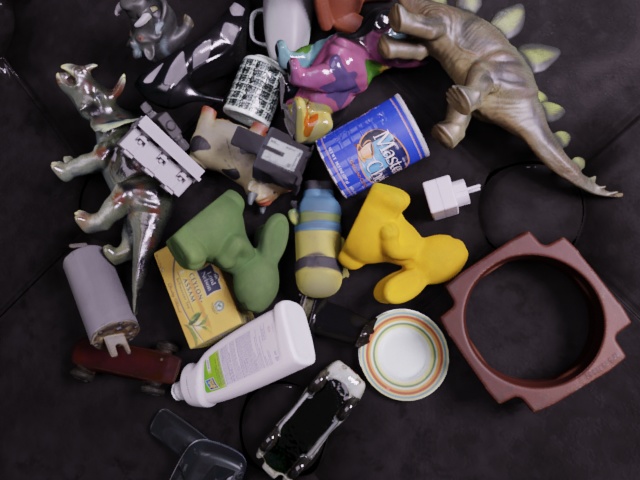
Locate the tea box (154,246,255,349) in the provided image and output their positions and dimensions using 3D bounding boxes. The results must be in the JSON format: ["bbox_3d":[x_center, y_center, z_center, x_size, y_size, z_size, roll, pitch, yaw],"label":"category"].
[{"bbox_3d":[-0.185,0.077,0.864,0.098,0.068,0.169,-29,75,10],"label":"tea box"}]

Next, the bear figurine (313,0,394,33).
[{"bbox_3d":[0.032,-0.395,0.805,0.132,0.195,0.120,18,85,16],"label":"bear figurine"}]

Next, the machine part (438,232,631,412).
[{"bbox_3d":[0.281,0.107,0.724,0.201,0.087,0.201,-35,75,7],"label":"machine part"}]

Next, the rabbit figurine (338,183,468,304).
[{"bbox_3d":[0.123,0.015,0.768,0.173,0.122,0.162,22,81,-2],"label":"rabbit figurine"}]

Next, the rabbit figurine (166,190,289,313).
[{"bbox_3d":[-0.121,0.023,0.799,0.159,0.121,0.170,-43,100,-25],"label":"rabbit figurine"}]

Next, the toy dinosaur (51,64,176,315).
[{"bbox_3d":[-0.318,-0.095,0.904,0.192,0.131,0.404,-29,86,-2],"label":"toy dinosaur"}]

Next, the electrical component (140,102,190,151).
[{"bbox_3d":[-0.251,-0.183,0.867,0.021,0.094,0.063,-46,28,-22],"label":"electrical component"}]

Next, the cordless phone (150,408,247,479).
[{"bbox_3d":[-0.219,0.363,0.839,0.184,0.088,0.146,26,90,28],"label":"cordless phone"}]

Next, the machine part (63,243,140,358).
[{"bbox_3d":[-0.362,0.092,0.887,0.079,0.079,0.243,-40,58,7],"label":"machine part"}]

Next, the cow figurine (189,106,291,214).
[{"bbox_3d":[-0.124,-0.125,0.868,0.195,0.085,0.127,23,84,16],"label":"cow figurine"}]

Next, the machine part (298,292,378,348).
[{"bbox_3d":[0.017,0.126,0.811,0.139,0.039,0.084,9,76,33],"label":"machine part"}]

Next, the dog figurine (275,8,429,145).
[{"bbox_3d":[0.050,-0.250,0.827,0.219,0.191,0.109,-11,37,-9],"label":"dog figurine"}]

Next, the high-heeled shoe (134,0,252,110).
[{"bbox_3d":[-0.203,-0.320,0.890,0.145,0.086,0.248,13,69,-1],"label":"high-heeled shoe"}]

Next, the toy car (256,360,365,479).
[{"bbox_3d":[-0.014,0.270,0.798,0.073,0.056,0.201,40,95,11],"label":"toy car"}]

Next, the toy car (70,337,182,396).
[{"bbox_3d":[-0.321,0.202,0.892,0.202,0.053,0.089,6,64,15],"label":"toy car"}]

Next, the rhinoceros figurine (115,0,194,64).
[{"bbox_3d":[-0.267,-0.332,0.886,0.073,0.190,0.112,38,75,20],"label":"rhinoceros figurine"}]

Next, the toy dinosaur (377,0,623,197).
[{"bbox_3d":[0.237,-0.220,0.742,0.198,0.105,0.471,-34,89,-18],"label":"toy dinosaur"}]

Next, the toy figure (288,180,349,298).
[{"bbox_3d":[-0.006,-0.002,0.815,0.082,0.089,0.180,-1,84,22],"label":"toy figure"}]

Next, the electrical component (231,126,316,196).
[{"bbox_3d":[-0.074,-0.124,0.801,0.119,0.047,0.075,19,73,-1],"label":"electrical component"}]

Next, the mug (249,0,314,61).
[{"bbox_3d":[-0.065,-0.343,0.885,0.110,0.081,0.107,0,91,10],"label":"mug"}]
